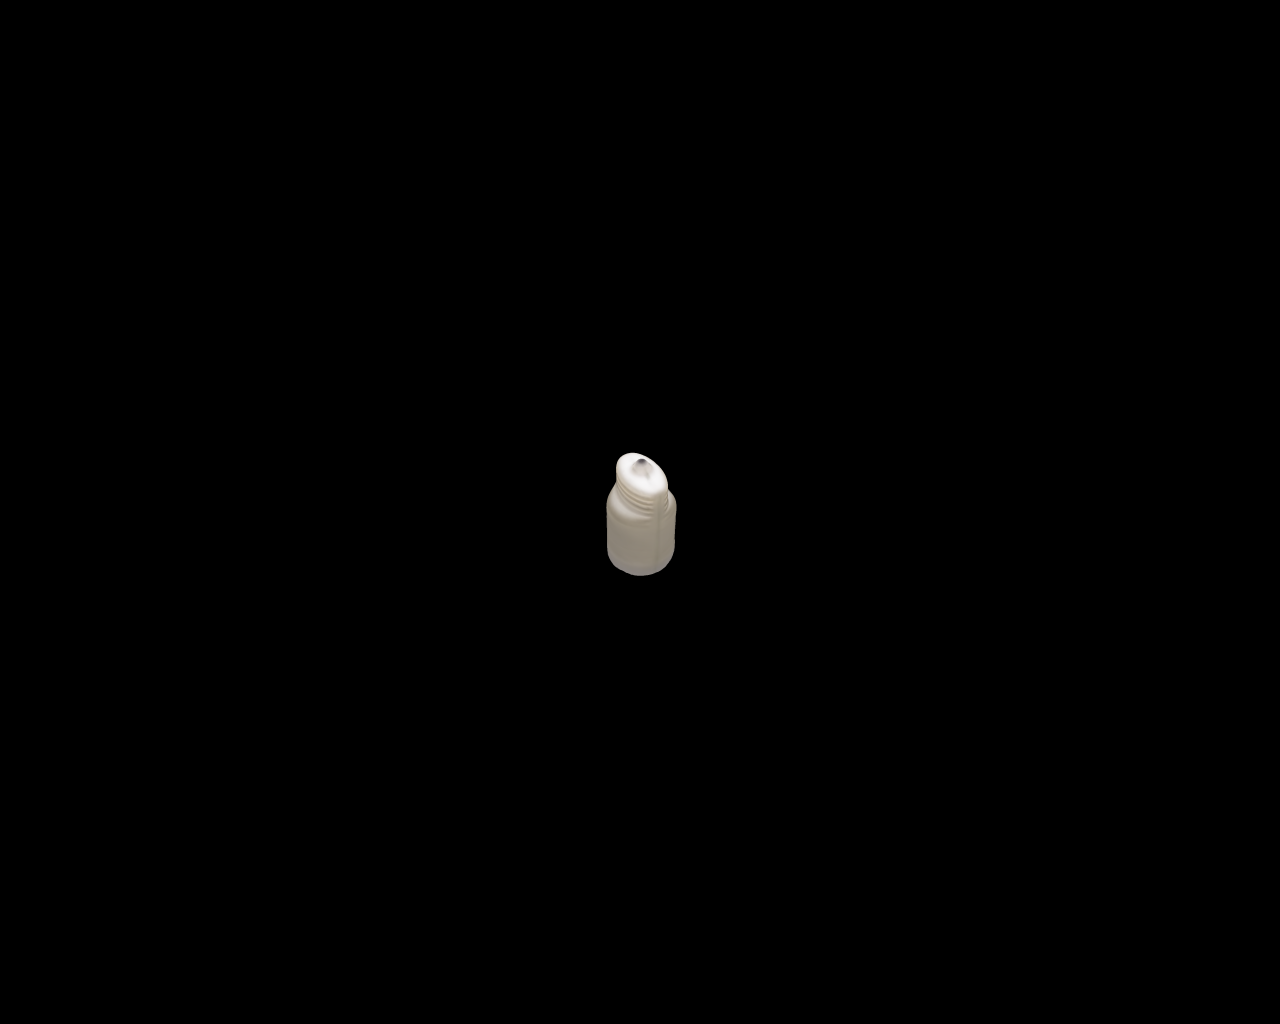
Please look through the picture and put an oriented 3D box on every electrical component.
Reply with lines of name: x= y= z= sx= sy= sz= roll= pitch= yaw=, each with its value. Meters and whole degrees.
electrical component: x=0.001 y=-0.003 z=0.650 sx=0.043 sy=0.080 sz=0.043 roll=0 pitch=45 yaw=0
